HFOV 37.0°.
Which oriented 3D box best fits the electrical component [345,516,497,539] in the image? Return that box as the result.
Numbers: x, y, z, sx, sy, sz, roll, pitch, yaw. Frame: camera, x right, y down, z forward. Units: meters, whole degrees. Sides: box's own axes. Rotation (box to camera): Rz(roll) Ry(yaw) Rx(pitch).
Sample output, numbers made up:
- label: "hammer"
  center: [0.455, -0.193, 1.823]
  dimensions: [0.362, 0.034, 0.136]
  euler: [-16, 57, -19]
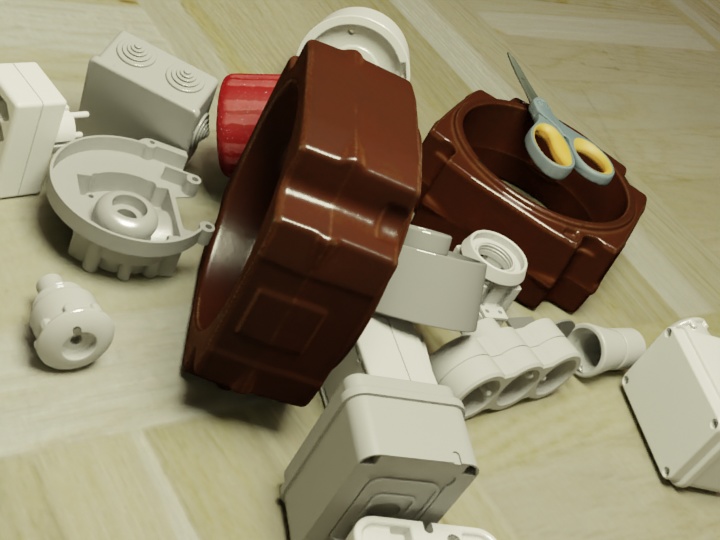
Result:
- label: "electrical component"
  center: [0.031, 0.181, 0.608]
  dimensions: [0.095, 0.059, 0.053]
  euler: [12, 39, -22]

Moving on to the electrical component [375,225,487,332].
- label: "electrical component"
  center: [0.038, 0.000, 0.764]
  dimensions: [0.108, 0.060, 0.108]
  euler: [15, 5, -1]

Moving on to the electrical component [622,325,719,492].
- label: "electrical component"
  center: [0.263, 0.108, 0.844]
  dimensions: [0.057, 0.078, 0.113]
  euler: [15, 37, -24]

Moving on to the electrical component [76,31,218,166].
- label: "electrical component"
  center: [-0.163, -0.123, 0.822]
  dimensions: [0.100, 0.099, 0.048]
  euler: [27, 48, -2]

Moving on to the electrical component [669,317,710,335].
- label: "electrical component"
  center: [0.291, 0.075, 0.934]
  dimensions: [0.048, 0.048, 0.062]
  euler: [0, 51, -34]

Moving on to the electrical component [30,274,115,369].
- label: "electrical component"
  center: [-0.184, 0.027, 0.667]
  dimensions: [0.048, 0.048, 0.062]
  euler: [-2, 38, -36]

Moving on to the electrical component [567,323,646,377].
- label: "electrical component"
  center: [0.206, 0.065, 0.890]
  dimensions: [0.065, 0.044, 0.044]
  euler: [2, 43, -40]

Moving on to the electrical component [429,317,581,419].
- label: "electrical component"
  center: [0.097, 0.061, 0.809]
  dimensions: [0.138, 0.052, 0.073]
  euler: [-8, 50, -40]

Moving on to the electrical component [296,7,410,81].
- label: "electrical component"
  center: [-0.004, -0.195, 1.017]
  dimensions: [0.108, 0.108, 0.060]
  euler: [25, 29, -6]

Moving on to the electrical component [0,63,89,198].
- label: "electrical component"
  center: [-0.227, -0.100, 0.760]
  dimensions: [0.076, 0.083, 0.047]
  euler: [-14, 53, -44]

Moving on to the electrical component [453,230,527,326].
- label: "electrical component"
  center: [0.101, 0.005, 0.878]
  dimensions: [0.058, 0.057, 0.078]
  euler: [6, 41, -29]

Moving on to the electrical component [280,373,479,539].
- label: "electrical component"
  center: [0.008, 0.118, 0.626]
  dimensions: [0.078, 0.113, 0.057]
  euler: [11, 42, -24]

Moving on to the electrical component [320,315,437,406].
- label: "electrical component"
  center: [0.013, 0.075, 0.727]
  dimensions: [0.061, 0.061, 0.096]
  euler: [8, 40, -27]
